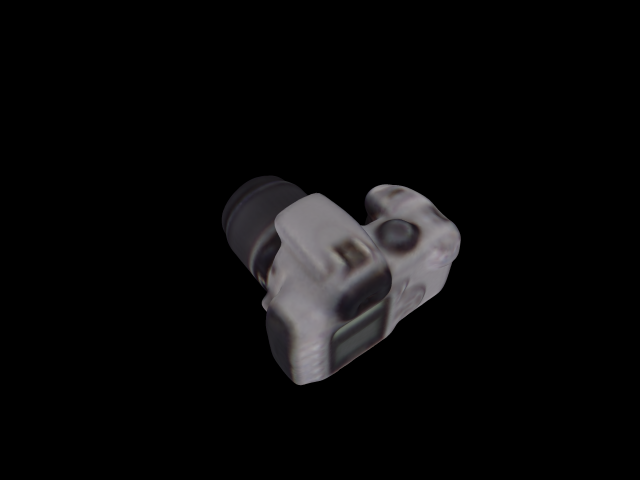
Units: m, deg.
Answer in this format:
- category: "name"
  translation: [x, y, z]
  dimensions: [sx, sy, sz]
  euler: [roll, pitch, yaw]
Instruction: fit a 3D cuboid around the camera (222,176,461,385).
- category: "camera"
  translation: [0.004, 0.001, 0.400]
  dimensions: [0.143, 0.101, 0.136]
  euler: [-31, 58, -22]
